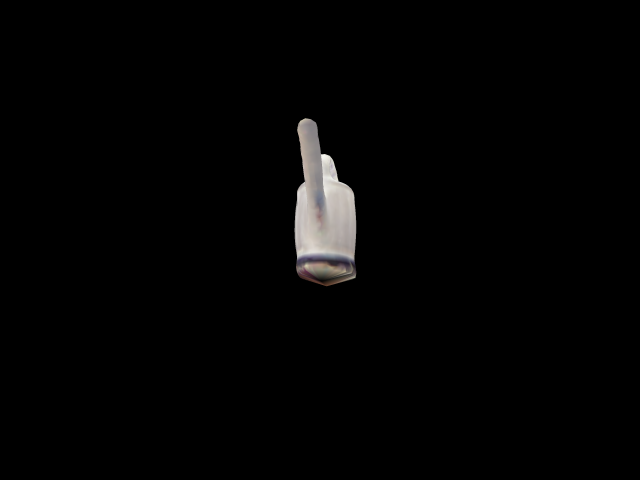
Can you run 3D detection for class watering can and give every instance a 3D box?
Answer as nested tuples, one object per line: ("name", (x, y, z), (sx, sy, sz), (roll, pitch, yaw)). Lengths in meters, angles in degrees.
("watering can", (0.003, -0.043, 0.850), (0.104, 0.227, 0.344), (-2, -14, 10))
